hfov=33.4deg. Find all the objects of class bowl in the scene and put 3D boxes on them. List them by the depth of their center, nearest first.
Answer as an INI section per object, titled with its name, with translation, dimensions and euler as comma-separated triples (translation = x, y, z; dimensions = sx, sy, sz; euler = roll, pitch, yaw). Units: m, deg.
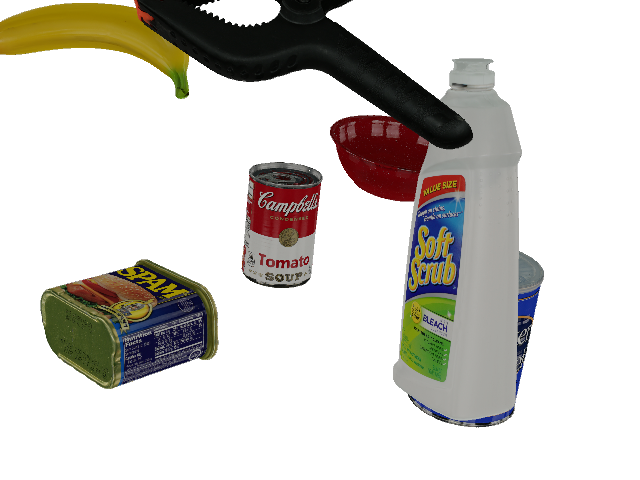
[bowl]
translation = 0.086, -0.088, 1.209
dimensions = 0.162, 0.055, 0.162
euler = 8, 27, -4

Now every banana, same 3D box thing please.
[banana]
translation = -0.185, -0.167, 0.877
dimensions = 0.198, 0.069, 0.037
euler = 13, -39, 18

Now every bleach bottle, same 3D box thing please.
[bleach bottle]
translation = 0.100, -0.004, 0.769
dimensions = 0.068, 0.251, 0.103
euler = -7, 17, -25

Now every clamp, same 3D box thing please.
[clamp]
translation = -0.005, -0.126, 0.628
dimensions = 0.210, 0.164, 0.036
euler = -2, -24, -2

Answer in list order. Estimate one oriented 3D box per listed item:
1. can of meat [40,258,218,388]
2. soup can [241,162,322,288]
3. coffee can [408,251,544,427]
[can of meat]
translation = -0.136, 0.058, 0.751
dimensions = 0.083, 0.057, 0.102
euler = -16, 26, -40
[soup can]
translation = -0.037, -0.015, 0.997
dimensions = 0.068, 0.102, 0.068
euler = 5, 21, -2
[coffee can]
translation = 0.140, 0.083, 0.975
dimensions = 0.103, 0.140, 0.103
euler = 6, 23, -3
